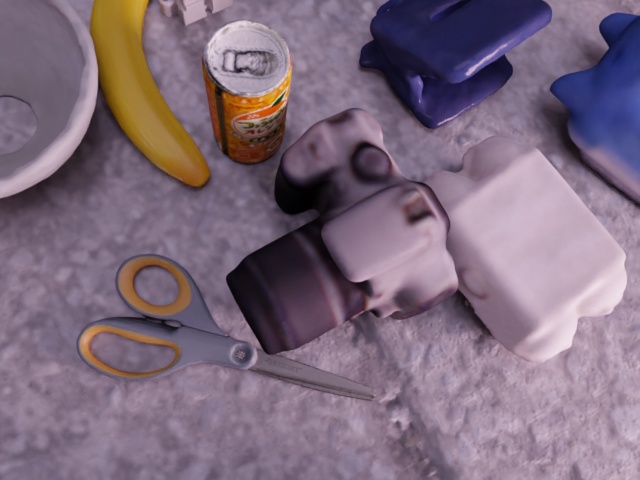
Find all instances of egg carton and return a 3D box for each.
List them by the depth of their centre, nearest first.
[{"bbox_3d":[0.137,0.004,0.405,0.107,0.069,0.150,-36,82,-14],"label":"egg carton"}]

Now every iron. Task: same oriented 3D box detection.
[{"bbox_3d":[0.308,-0.079,0.409,0.258,0.141,0.119,38,75,4],"label":"iron"}]

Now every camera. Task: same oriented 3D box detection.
[{"bbox_3d":[0.003,0.001,0.374,0.137,0.100,0.143,-28,80,-13],"label":"camera"}]

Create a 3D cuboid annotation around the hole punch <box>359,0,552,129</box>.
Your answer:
[{"bbox_3d":[0.097,-0.156,0.431,0.109,0.091,0.101,-35,82,-14],"label":"hole punch"}]

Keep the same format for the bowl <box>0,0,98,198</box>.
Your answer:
[{"bbox_3d":[-0.227,-0.095,0.386,0.167,0.074,0.167,2,75,-6],"label":"bowl"}]
